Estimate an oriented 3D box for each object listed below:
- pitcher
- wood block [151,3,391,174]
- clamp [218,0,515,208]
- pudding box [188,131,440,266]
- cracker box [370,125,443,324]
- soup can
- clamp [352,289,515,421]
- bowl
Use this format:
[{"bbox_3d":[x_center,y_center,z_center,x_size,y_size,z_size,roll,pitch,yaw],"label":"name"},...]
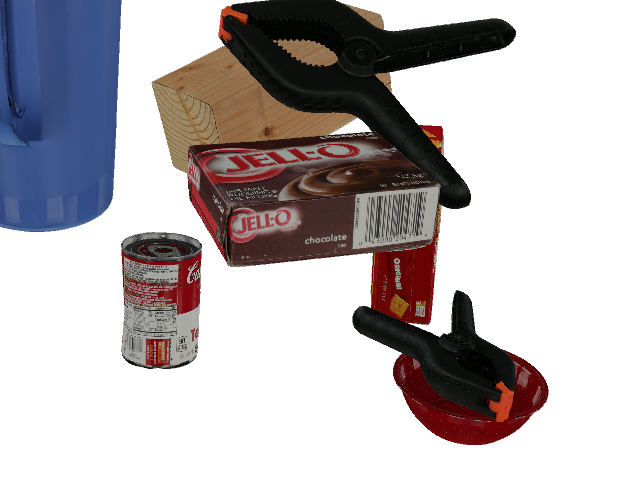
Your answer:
[{"bbox_3d":[-0.208,-0.129,0.765,0.148,0.243,0.145,-21,36,-41],"label":"pitcher"},{"bbox_3d":[-0.039,-0.139,0.988,0.205,0.091,0.090,-33,40,-30],"label":"wood block"},{"bbox_3d":[0.028,-0.110,0.740,0.210,0.164,0.036,13,-31,-3],"label":"clamp"},{"bbox_3d":[-0.006,-0.025,0.560,0.113,0.039,0.090,-4,25,-19],"label":"pudding box"},{"bbox_3d":[0.100,-0.026,1.214,0.072,0.164,0.213,4,23,7],"label":"cracker box"},{"bbox_3d":[-0.137,0.051,0.915,0.068,0.102,0.068,4,18,-1],"label":"soup can"},{"bbox_3d":[0.121,0.094,0.929,0.120,0.039,0.172,-19,39,-29],"label":"clamp"},{"bbox_3d":[0.154,0.166,1.119,0.162,0.055,0.162,4,24,-2],"label":"bowl"}]
